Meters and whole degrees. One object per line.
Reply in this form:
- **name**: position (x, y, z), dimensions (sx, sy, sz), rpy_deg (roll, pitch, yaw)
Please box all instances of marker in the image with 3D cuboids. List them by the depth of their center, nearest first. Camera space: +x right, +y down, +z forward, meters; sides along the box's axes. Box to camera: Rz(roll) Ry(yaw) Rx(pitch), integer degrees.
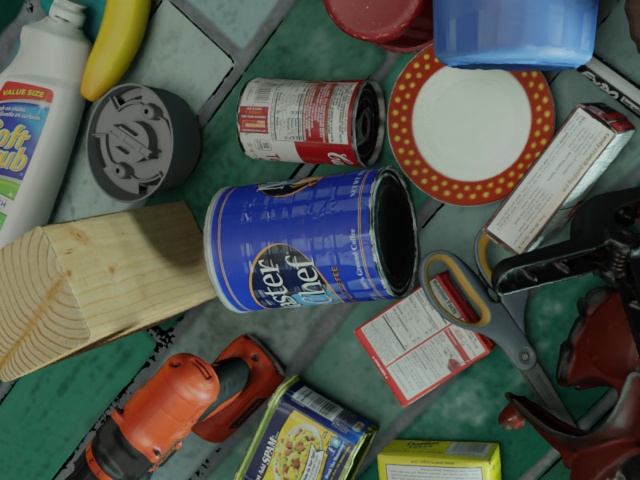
- **marker**: position (0.206, -0.119, 0.771), dimensions (0.121, 0.020, 0.020), rpy_deg (41, 110, 13)

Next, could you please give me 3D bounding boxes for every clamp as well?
- **clamp**: position (0.204, 0.018, 0.709), dimensions (0.120, 0.171, 0.039), rpy_deg (39, 140, 20)

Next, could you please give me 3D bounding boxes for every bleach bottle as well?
- **bleach bottle**: position (-0.268, -0.098, 0.953), dimensions (0.103, 0.068, 0.251), rpy_deg (27, 104, 17)

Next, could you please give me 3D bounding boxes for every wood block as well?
- **wood block**: position (-0.173, 0.035, 0.851), dimensions (0.091, 0.205, 0.090), rpy_deg (-26, 87, 23)

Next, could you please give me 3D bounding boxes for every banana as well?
- **banana**: position (-0.174, -0.218, 0.901), dimensions (0.069, 0.037, 0.198), rpy_deg (-4, 99, -4)

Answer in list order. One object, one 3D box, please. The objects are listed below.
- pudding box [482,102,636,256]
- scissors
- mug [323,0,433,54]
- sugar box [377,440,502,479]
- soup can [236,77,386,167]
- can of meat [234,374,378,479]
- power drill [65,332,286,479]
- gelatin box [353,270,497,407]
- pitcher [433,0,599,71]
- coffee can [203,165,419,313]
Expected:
- **pudding box**: position (0.171, -0.044, 0.757), dimensions (0.039, 0.089, 0.114), rpy_deg (39, 110, 16)
- **scissors**: position (0.161, 0.069, 0.813), dimensions (0.201, 0.016, 0.096), rpy_deg (42, 81, -8)
- **mug**: position (0.048, -0.198, 0.793), dimensions (0.093, 0.081, 0.117), rpy_deg (-16, 91, 24)
- **sugar box**: position (0.102, 0.251, 0.852), dimensions (0.093, 0.048, 0.176), rpy_deg (-2, 100, 23)
- **soup can**: position (-0.007, -0.094, 0.838), dimensions (0.102, 0.068, 0.068), rpy_deg (5, 99, 23)
- **can of meat**: position (-0.011, 0.177, 0.883), dimensions (0.084, 0.057, 0.102), rpy_deg (29, 108, 15)
- **power drill**: position (-0.117, 0.150, 0.853), dimensions (0.057, 0.187, 0.185), rpy_deg (47, 110, 9)
- **gelatin box**: position (0.083, 0.078, 0.844), dimensions (0.089, 0.030, 0.073), rpy_deg (-36, 82, 20)
- **pitcher**: position (0.145, -0.238, 0.719), dimensions (0.149, 0.144, 0.243), rpy_deg (6, 98, 39)
- **coffee can**: position (-0.005, 0.001, 0.831), dimensions (0.140, 0.102, 0.103), rpy_deg (-6, 95, 23)
